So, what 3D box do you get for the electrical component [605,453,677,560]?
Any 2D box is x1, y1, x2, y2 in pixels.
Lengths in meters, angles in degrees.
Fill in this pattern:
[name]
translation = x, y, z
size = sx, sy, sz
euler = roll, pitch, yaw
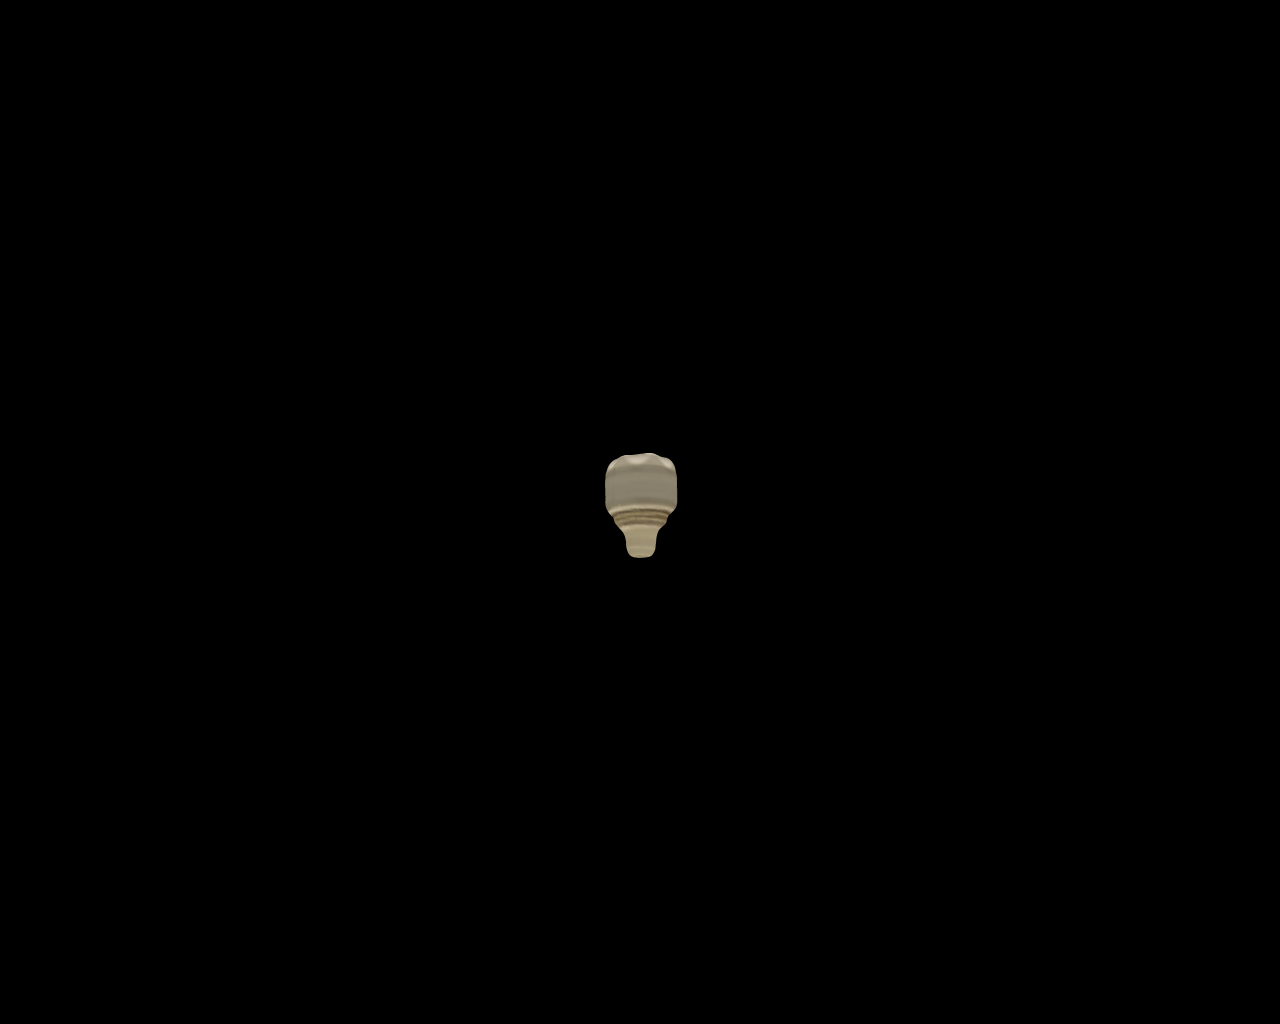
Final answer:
[electrical component]
translation = 0.001, -0.003, 0.650
size = 0.043, 0.062, 0.043
euler = 0, -11, 0
